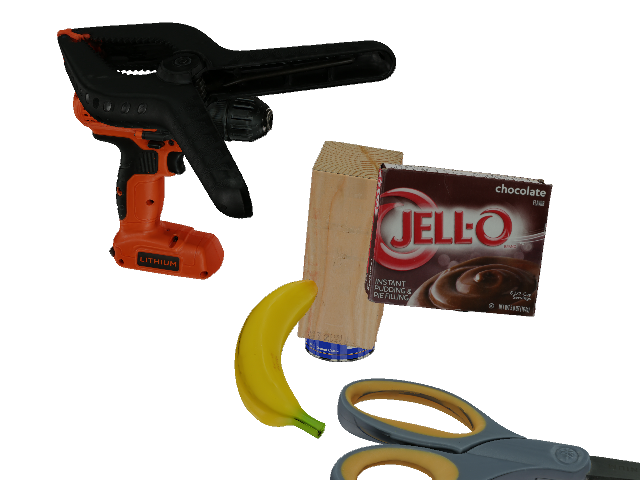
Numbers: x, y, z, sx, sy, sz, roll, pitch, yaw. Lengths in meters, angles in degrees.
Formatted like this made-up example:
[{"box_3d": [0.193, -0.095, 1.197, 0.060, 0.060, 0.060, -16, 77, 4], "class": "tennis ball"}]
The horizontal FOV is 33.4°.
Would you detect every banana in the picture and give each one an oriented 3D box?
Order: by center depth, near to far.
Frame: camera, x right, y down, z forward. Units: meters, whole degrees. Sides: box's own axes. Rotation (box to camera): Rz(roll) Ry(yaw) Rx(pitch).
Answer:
[{"box_3d": [-0.035, 0.090, 0.866, 0.069, 0.037, 0.198, 17, 32, -12], "class": "banana"}]

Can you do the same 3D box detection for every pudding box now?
[{"box_3d": [0.090, -0.001, 0.707, 0.113, 0.090, 0.039, 5, 13, -3], "class": "pudding box"}]

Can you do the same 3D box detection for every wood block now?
[{"box_3d": [0.033, 0.005, 1.187, 0.090, 0.206, 0.090, 9, 27, 7], "class": "wood block"}]

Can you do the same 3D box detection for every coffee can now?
[{"box_3d": [0.028, 0.087, 1.514, 0.103, 0.140, 0.103, 0, 21, 0], "class": "coffee can"}]

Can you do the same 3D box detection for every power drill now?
[{"box_3d": [-0.131, -0.058, 0.985, 0.184, 0.188, 0.057, 9, 30, 15], "class": "power drill"}]

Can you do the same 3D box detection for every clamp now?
[{"box_3d": [-0.070, -0.097, 0.648, 0.210, 0.036, 0.164, 26, 50, 31], "class": "clamp"}]

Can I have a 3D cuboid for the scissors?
[{"box_3d": [0.092, 0.105, 0.456, 0.202, 0.016, 0.096, 15, 33, 24], "class": "scissors"}]
